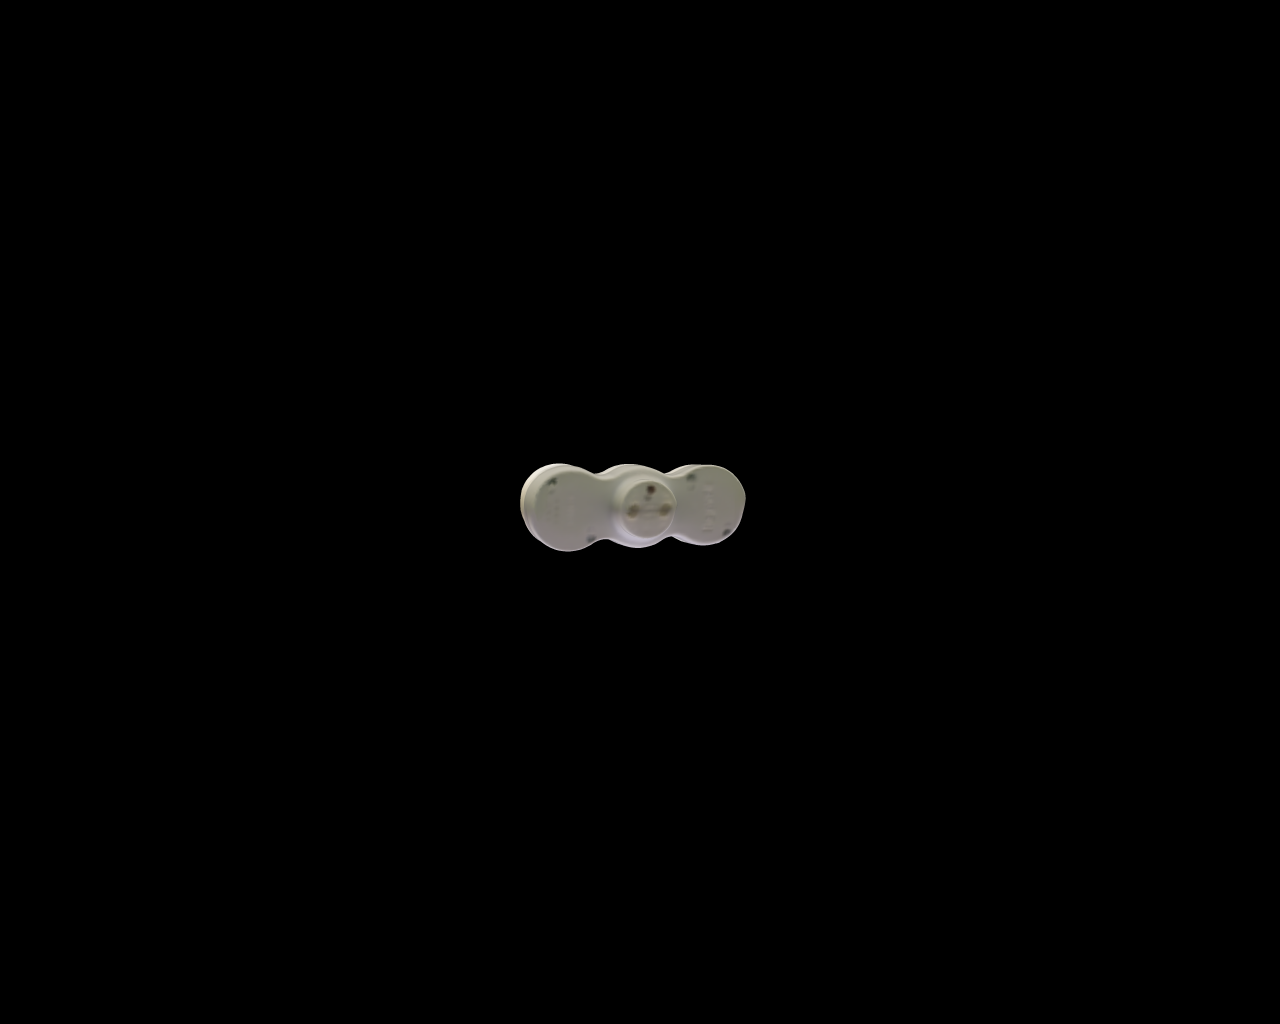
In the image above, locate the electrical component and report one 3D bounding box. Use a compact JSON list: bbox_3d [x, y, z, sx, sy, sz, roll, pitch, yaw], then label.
[{"bbox_3d":[0.001,-0.003,0.650,0.138,0.052,0.074,-1,4,-15],"label":"electrical component"}]
